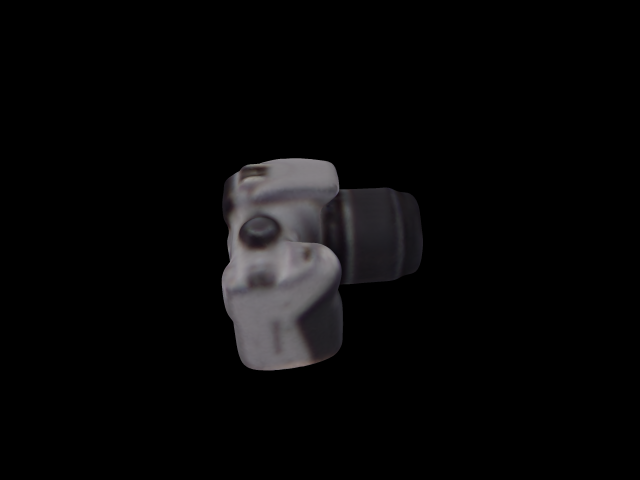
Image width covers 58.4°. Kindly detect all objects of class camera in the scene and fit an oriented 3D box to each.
[{"bbox_3d":[0.004,0.001,0.400,0.137,0.101,0.143,-4,39,-4],"label":"camera"}]
